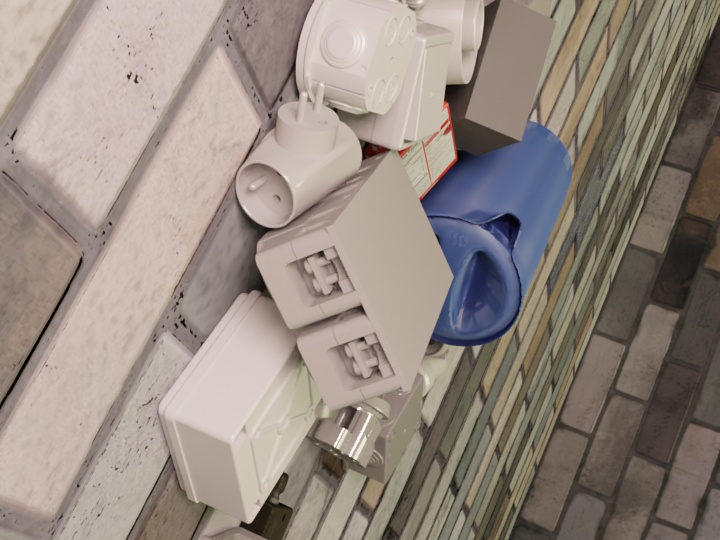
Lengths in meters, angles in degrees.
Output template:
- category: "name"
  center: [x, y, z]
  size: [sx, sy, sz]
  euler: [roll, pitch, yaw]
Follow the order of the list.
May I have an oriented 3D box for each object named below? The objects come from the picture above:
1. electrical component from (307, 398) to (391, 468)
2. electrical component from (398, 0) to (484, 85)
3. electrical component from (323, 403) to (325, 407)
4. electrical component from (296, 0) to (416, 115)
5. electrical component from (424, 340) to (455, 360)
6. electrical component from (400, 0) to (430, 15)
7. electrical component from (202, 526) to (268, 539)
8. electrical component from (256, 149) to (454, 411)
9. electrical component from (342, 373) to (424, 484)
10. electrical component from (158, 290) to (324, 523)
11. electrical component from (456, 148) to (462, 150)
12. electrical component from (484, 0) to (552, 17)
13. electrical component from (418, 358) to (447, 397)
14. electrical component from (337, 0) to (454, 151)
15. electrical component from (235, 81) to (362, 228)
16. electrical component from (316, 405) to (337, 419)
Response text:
- category: "electrical component"
  center: [-0.009, 0.131, 0.929]
  size: [0.057, 0.058, 0.078]
  euler: [-62, 161, -14]
- category: "electrical component"
  center: [0.059, -0.187, 0.815]
  size: [0.099, 0.064, 0.099]
  euler: [7, 90, -76]
- category: "electrical component"
  center: [-0.055, 0.103, 0.789]
  size: [0.062, 0.043, 0.043]
  euler: [-55, 157, -33]
- category: "electrical component"
  center: [-0.003, -0.137, 0.671]
  size: [0.080, 0.051, 0.080]
  euler: [-55, 157, -38]
- category: "electrical component"
  center: [0.072, 0.054, 1.075]
  size: [0.057, 0.058, 0.078]
  euler: [-33, 126, -59]
- category: "electrical component"
  center: [0.036, -0.205, 0.728]
  size: [0.040, 0.040, 0.078]
  euler: [-61, 160, -25]
- category: "electrical component"
  center: [-0.088, 0.299, 0.799]
  size: [0.186, 0.105, 0.060]
  euler: [-71, 162, 3]
- category: "electrical component"
  center: [0.000, 0.000, 0.692]
  size: [0.105, 0.060, 0.186]
  euler: [65, 20, -13]
- category: "electrical component"
  center: [0.023, 0.148, 1.051]
  size: [0.099, 0.048, 0.099]
  euler: [-55, 157, -38]
- category: "electrical component"
  center: [-0.073, 0.089, 0.700]
  size: [0.108, 0.056, 0.108]
  euler: [-57, 158, -35]
- category: "electrical component"
  center: [0.091, -0.128, 0.962]
  size: [0.062, 0.048, 0.048]
  euler: [32, 79, -79]
- category: "electrical component"
  center: [0.137, -0.219, 0.988]
  size: [0.099, 0.048, 0.099]
  euler: [-52, 155, -43]
- category: "electrical component"
  center: [0.060, 0.104, 1.116]
  size: [0.055, 0.045, 0.045]
  euler: [-40, 146, -56]
- category: "electrical component"
  center: [0.028, -0.136, 0.744]
  size: [0.062, 0.061, 0.096]
  euler: [-33, 139, -62]
- category: "electrical component"
  center: [-0.034, -0.075, 0.648]
  size: [0.077, 0.044, 0.079]
  euler: [-41, 150, -48]
- category: "electrical component"
  center: [-0.034, 0.088, 0.839]
  size: [0.040, 0.040, 0.046]
  euler: [-16, 119, -68]
